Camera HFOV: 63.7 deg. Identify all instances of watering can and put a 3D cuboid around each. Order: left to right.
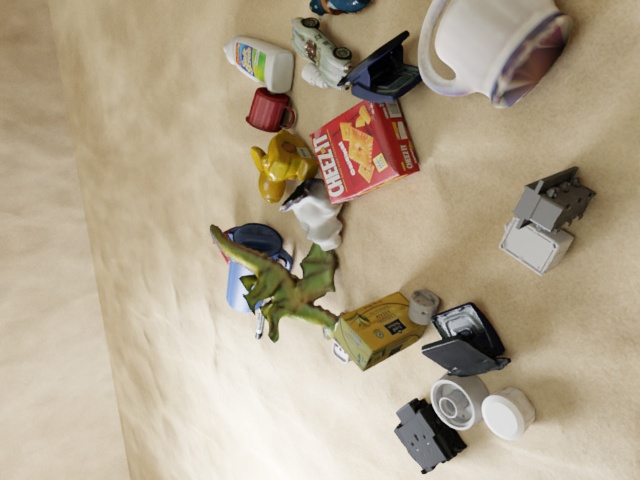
[{"bbox_3d":[0.269,-0.344,0.744,0.227,0.105,0.340,53,135,24],"label":"watering can"}]

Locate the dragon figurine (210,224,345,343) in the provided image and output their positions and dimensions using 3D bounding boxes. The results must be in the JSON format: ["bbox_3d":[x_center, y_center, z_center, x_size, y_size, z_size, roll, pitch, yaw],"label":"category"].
[{"bbox_3d":[-0.074,0.085,1.237,0.242,0.122,0.410,-32,89,5],"label":"dragon figurine"}]

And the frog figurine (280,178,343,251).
[{"bbox_3d":[0.004,-0.059,1.172,0.158,0.125,0.135,42,130,-17],"label":"frog figurine"}]
